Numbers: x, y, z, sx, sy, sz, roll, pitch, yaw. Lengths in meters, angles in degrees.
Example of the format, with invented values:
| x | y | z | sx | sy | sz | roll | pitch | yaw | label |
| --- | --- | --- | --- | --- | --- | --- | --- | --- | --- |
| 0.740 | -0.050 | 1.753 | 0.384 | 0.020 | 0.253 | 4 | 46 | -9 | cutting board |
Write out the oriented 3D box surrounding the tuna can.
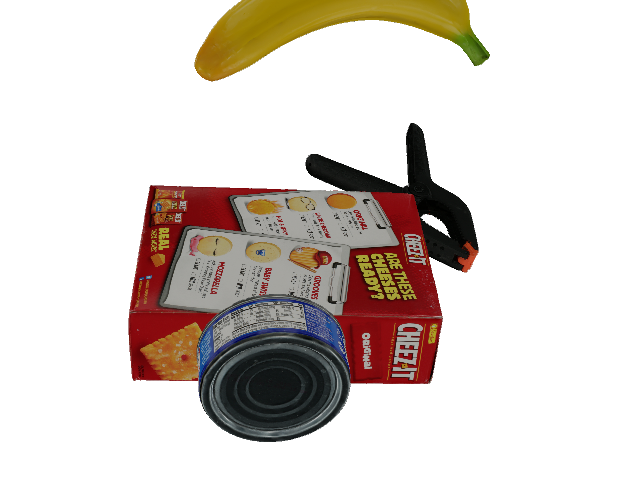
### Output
| x | y | z | sx | sy | sz | roll | pitch | yaw | label |
| --- | --- | --- | --- | --- | --- | --- | --- | --- | --- |
| -0.026 | 0.073 | 0.597 | 0.086 | 0.086 | 0.034 | 0 | 37 | -8 | tuna can |

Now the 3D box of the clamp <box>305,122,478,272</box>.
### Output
| x | y | z | sx | sy | sz | roll | pitch | yaw | label |
| --- | --- | --- | --- | --- | --- | --- | --- | --- | --- |
| 0.091 | -0.045 | 1.171 | 0.164 | 0.210 | 0.036 | -15 | -37 | -28 | clamp |

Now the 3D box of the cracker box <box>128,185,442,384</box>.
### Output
| x | y | z | sx | sy | sz | roll | pitch | yaw | label |
| --- | --- | --- | --- | --- | --- | --- | --- | --- | --- |
| -0.029 | 0.031 | 0.799 | 0.213 | 0.072 | 0.164 | 2 | 35 | -5 | cracker box |

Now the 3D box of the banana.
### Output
| x | y | z | sx | sy | sz | roll | pitch | yaw | label |
| --- | --- | --- | --- | --- | --- | --- | --- | --- | --- |
| 0.015 | -0.138 | 0.650 | 0.197 | 0.069 | 0.037 | -7 | -15 | -21 | banana |
